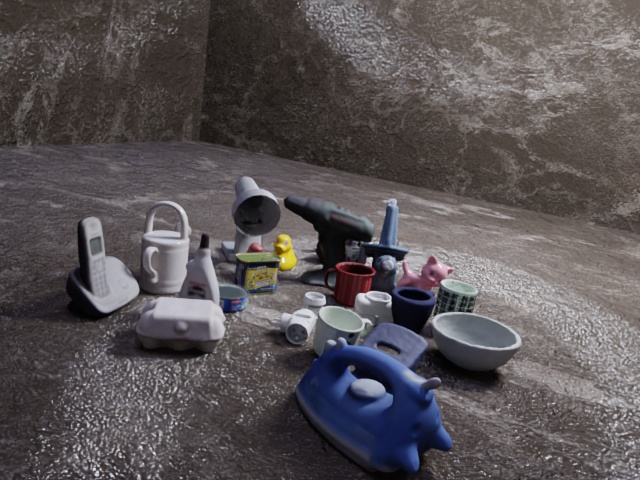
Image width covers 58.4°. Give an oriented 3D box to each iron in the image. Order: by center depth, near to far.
[{"bbox_3d":[0.061,0.211,0.808,0.257,0.141,0.119,21,20,40],"label":"iron"}]

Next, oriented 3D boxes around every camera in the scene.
[{"bbox_3d":[0.049,0.009,1.619,0.137,0.101,0.142,-5,20,-40],"label":"camera"}]

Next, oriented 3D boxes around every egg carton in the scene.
[{"bbox_3d":[-0.243,0.150,1.009,0.150,0.069,0.107,5,15,-11],"label":"egg carton"}]

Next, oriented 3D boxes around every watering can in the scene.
[{"bbox_3d":[-0.333,0.008,1.239,0.101,0.194,0.172,5,16,-12],"label":"watering can"}]

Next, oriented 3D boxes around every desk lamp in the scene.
[{"bbox_3d":[-0.187,-0.048,1.486,0.118,0.213,0.202,2,17,-23],"label":"desk lamp"}]

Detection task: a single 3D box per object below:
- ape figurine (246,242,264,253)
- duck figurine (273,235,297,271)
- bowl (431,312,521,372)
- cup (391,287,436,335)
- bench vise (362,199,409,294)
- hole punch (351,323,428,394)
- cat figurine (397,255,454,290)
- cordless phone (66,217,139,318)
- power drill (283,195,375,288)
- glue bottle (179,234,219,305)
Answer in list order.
[{"bbox_3d":[-0.158,0.051,1.370,0.076,0.092,0.078,17,17,29],"label":"ape figurine"},{"bbox_3d":[-0.097,0.027,1.503,0.077,0.086,0.105,12,16,14],"label":"duck figurine"},{"bbox_3d":[0.290,0.202,1.088,0.167,0.075,0.167,8,15,-2],"label":"bowl"},{"bbox_3d":[0.193,0.152,1.181,0.091,0.095,0.118,22,20,41],"label":"cup"},{"bbox_3d":[0.180,0.015,1.436,0.122,0.220,0.207,4,16,-16],"label":"bench vise"},{"bbox_3d":[0.118,0.201,0.970,0.108,0.091,0.101,19,19,35],"label":"hole punch"},{"bbox_3d":[0.257,0.088,1.407,0.127,0.118,0.067,14,16,20],"label":"cat figurine"},{"bbox_3d":[-0.412,0.041,1.094,0.094,0.185,0.148,11,15,9],"label":"cordless phone"},{"bbox_3d":[0.013,0.005,1.407,0.229,0.208,0.075,8,15,-1],"label":"power drill"},{"bbox_3d":[-0.230,0.071,1.107,0.078,0.173,0.037,9,15,3],"label":"glue bottle"}]
